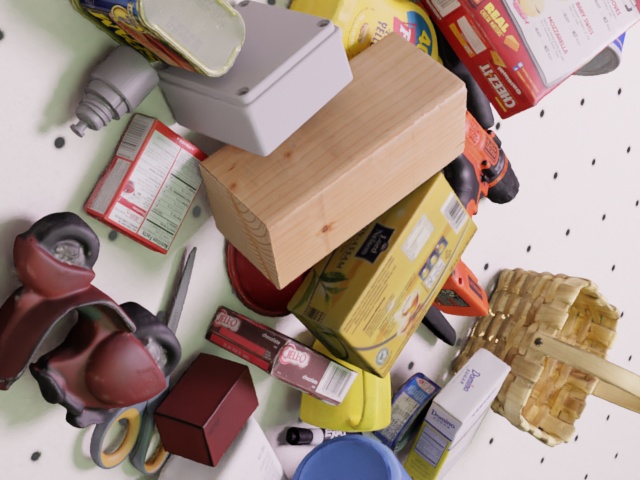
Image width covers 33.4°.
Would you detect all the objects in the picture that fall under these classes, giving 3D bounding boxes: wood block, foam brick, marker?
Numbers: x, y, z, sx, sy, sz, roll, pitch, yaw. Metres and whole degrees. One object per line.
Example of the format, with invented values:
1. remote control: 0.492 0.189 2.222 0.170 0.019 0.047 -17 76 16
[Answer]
1. wood block: 0.015 -0.067 0.874 0.206 0.090 0.091 -37 149 -18
2. foam brick: -0.096 0.144 0.914 0.078 0.051 0.053 -52 144 -41
3. marker: 0.009 0.201 1.089 0.120 0.020 0.020 13 97 -48

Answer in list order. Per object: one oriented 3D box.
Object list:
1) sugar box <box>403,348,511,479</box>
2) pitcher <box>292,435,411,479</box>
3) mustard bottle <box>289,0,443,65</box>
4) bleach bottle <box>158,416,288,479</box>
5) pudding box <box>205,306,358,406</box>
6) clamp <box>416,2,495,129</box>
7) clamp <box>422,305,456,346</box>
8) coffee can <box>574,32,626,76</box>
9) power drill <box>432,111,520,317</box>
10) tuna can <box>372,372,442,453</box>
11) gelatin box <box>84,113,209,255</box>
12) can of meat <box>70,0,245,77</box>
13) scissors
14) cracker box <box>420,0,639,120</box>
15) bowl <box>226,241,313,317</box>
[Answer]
1. sugar box: 0.144 0.197 1.157 0.093 0.048 0.176 -41 157 -32
2. pitcher: 0.054 0.283 1.058 0.145 0.149 0.242 -51 143 -20
3. mustard bottle: 0.053 -0.172 0.951 0.191 0.058 0.096 17 97 -49
4. bleach bottle: -0.061 0.270 1.008 0.102 0.068 0.251 -55 140 -32
5. pudding box: -0.034 0.103 0.951 0.113 0.090 0.039 35 81 -48
6. clamp: 0.144 -0.181 1.057 0.171 0.039 0.120 13 85 -48
7. clamp: 0.091 0.059 1.103 0.164 0.036 0.210 -23 124 -42
8. coffee can: 0.270 -0.253 1.093 0.102 0.103 0.140 28 73 -48
9. power drill: 0.150 -0.021 1.086 0.184 0.057 0.187 36 59 -52
10. tuna can: 0.093 0.183 1.134 0.086 0.034 0.086 -45 161 -21
11. gelatin box: -0.132 -0.043 0.832 0.073 0.030 0.089 34 80 -49
12. can of meat: -0.113 -0.163 0.761 0.102 0.084 0.057 36 80 -48
13. scissors: -0.146 0.108 0.887 0.096 0.016 0.202 -12 115 -49
14. cracker box: 0.207 -0.239 0.980 0.213 0.072 0.164 -39 97 -18
15. bowl: -0.006 0.001 0.964 0.161 0.055 0.162 -21 120 -41
